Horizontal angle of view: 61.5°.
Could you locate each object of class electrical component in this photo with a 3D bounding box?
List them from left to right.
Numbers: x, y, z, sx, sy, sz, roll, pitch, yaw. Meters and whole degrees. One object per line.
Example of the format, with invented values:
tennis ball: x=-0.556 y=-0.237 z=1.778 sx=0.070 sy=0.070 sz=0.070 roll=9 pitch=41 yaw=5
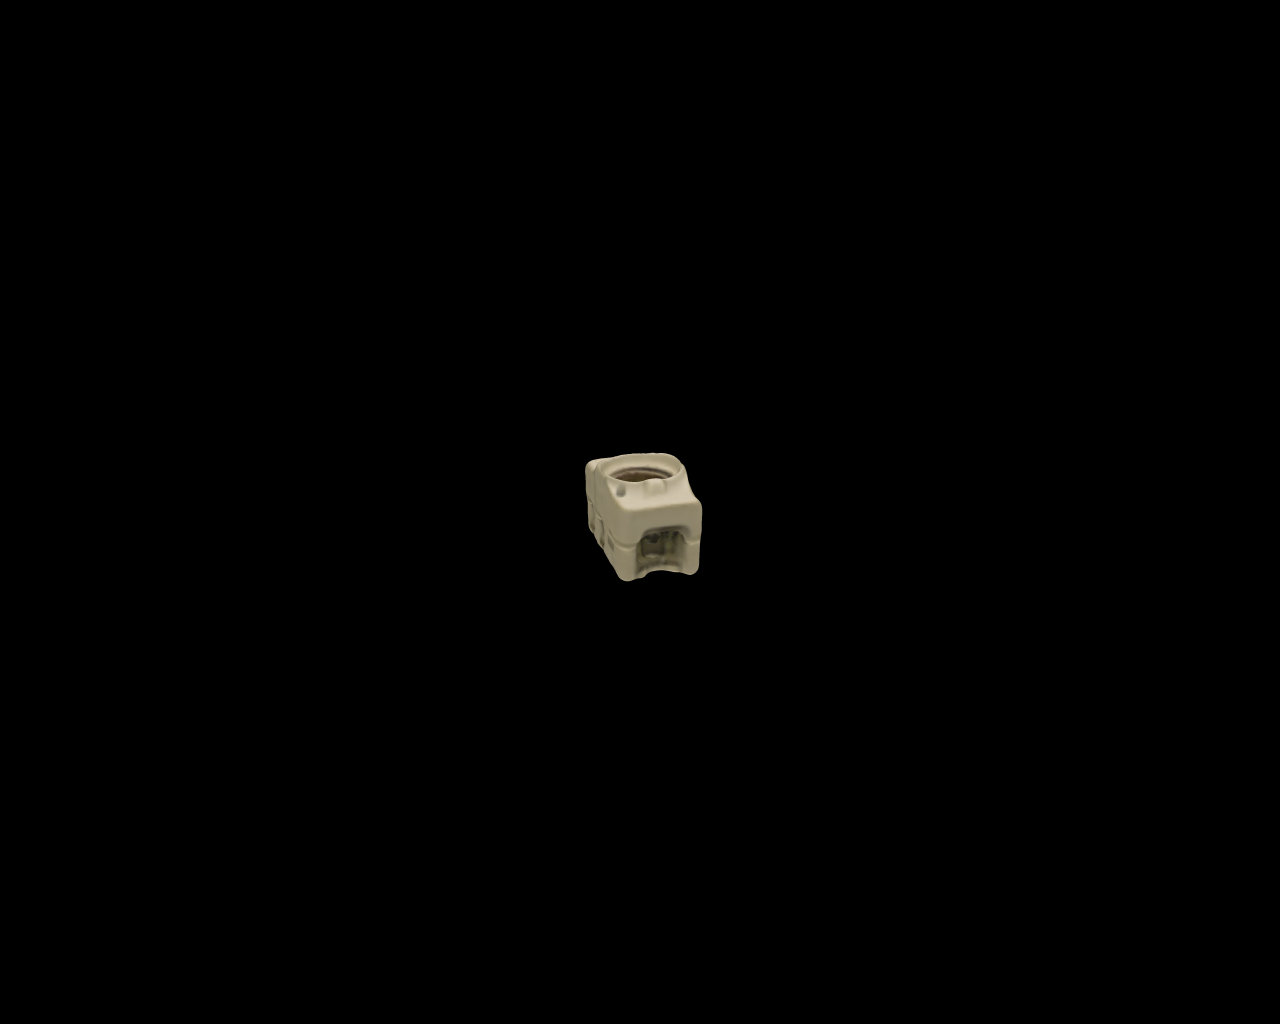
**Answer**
electrical component: x=0.001 y=-0.003 z=0.650 sx=0.050 sy=0.055 sz=0.089 roll=-6 pitch=23 yaw=-14
